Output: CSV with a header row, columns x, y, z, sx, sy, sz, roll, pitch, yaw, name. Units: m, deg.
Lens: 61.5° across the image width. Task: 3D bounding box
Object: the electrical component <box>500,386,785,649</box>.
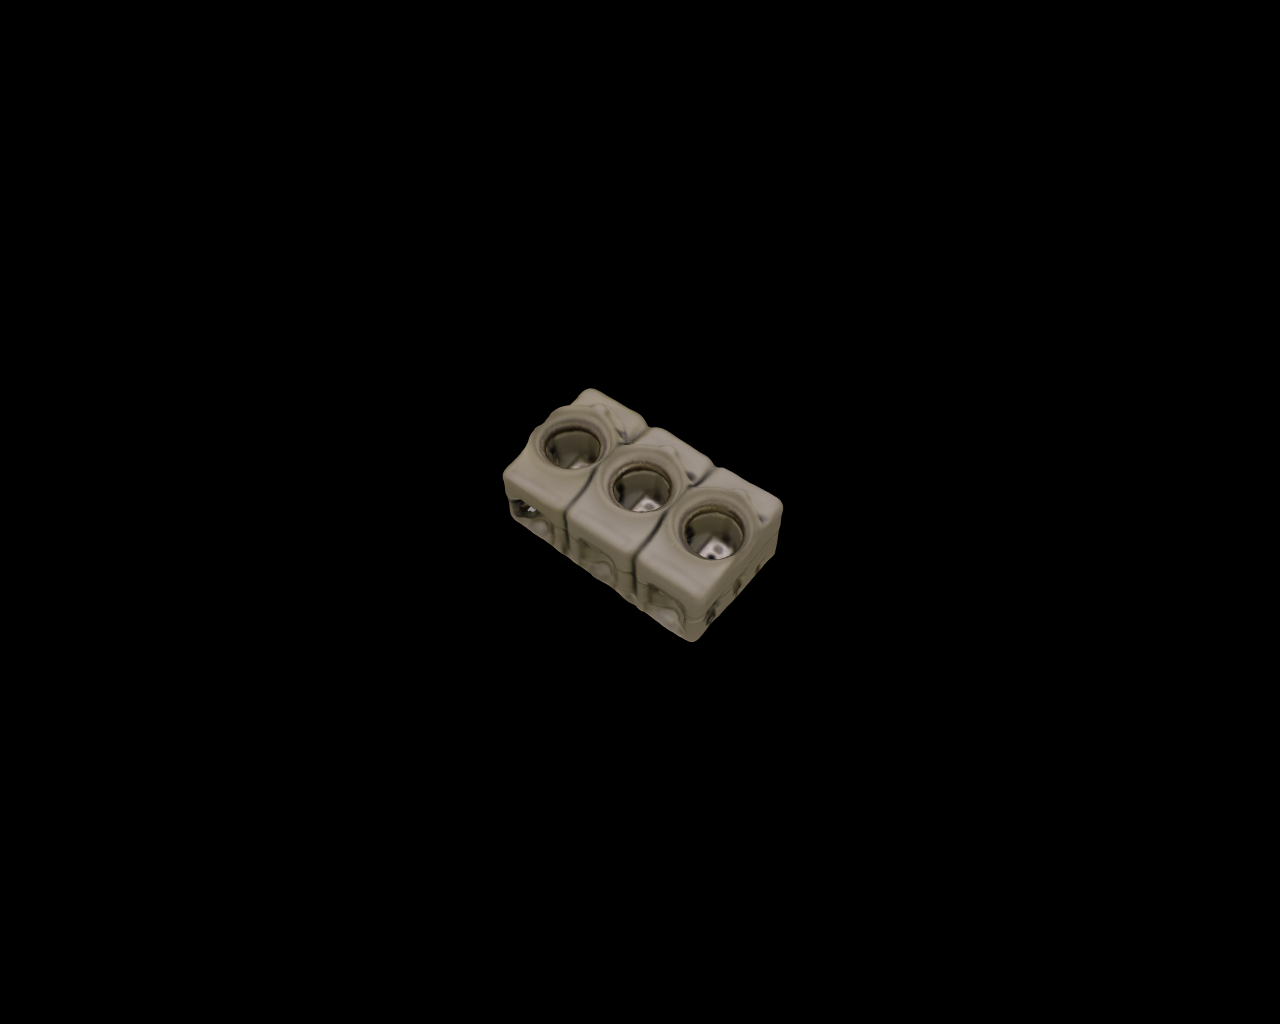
x,y,z,sx,sy,sz,roll,pitch,yaw,name
0.001,-0.003,0.650,0.150,0.090,0.061,33,-29,21,electrical component
